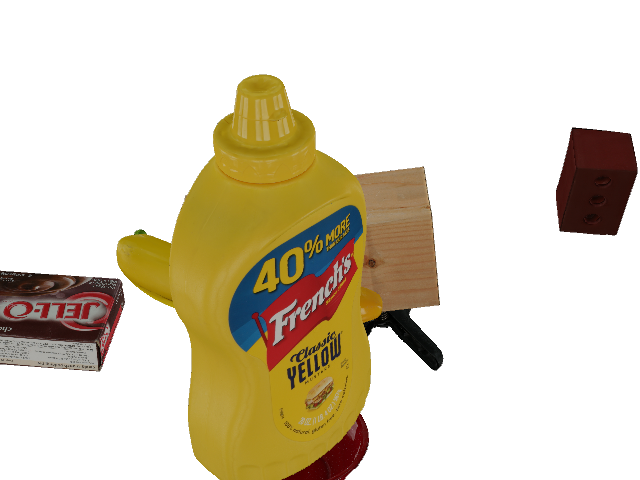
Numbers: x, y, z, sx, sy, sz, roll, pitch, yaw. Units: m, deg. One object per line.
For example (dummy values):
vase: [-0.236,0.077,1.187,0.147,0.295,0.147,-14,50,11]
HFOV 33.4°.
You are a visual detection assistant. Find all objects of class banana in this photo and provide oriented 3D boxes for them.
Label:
banana: [-0.060,0.024,0.675,0.198,0.037,0.069,16,33,27]

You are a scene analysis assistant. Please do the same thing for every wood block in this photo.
wood block: [-0.009,0.008,0.894,0.206,0.091,0.090,-6,29,4]

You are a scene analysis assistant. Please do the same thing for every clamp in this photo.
clamp: [0.077,0.084,1.194,0.120,0.171,0.039,7,-43,0]

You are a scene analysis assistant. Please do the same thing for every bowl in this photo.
bowl: [-0.033,0.211,1.058,0.162,0.055,0.162,1,30,-1]

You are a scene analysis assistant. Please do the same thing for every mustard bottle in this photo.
mustard bottle: [-0.020,0.016,0.466,0.096,0.192,0.058,-31,45,-32]

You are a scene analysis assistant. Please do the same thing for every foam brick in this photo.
foam brick: [0.238,-0.051,0.927,0.053,0.051,0.078,5,-45,3]

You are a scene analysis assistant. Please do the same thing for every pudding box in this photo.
pudding box: [-0.232,0.068,0.910,0.113,0.039,0.090,2,32,2]
